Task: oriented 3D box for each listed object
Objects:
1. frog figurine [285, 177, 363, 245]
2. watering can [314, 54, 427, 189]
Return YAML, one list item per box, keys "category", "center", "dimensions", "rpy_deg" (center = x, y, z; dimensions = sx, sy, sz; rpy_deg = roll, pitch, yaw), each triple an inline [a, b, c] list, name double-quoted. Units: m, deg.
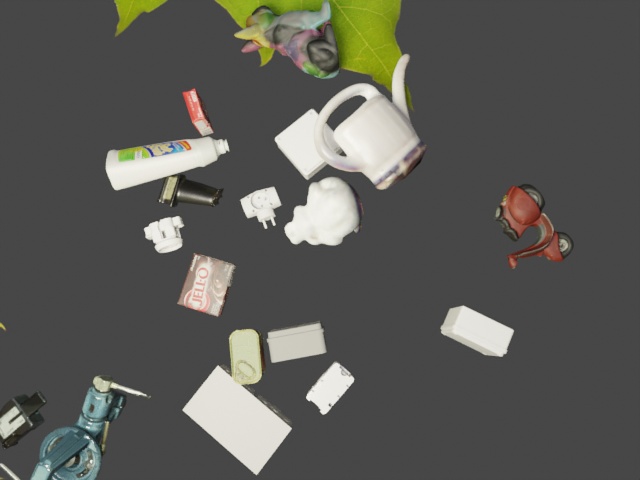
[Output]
- category: "frog figurine"
  center: [0.003, -0.053, 1.062]
  dimensions: [0.160, 0.123, 0.136]
  rpy_deg: [-17, 100, -13]
- category: "watering can"
  center: [0.142, -0.248, 1.094]
  dimensions: [0.352, 0.103, 0.224]
  rpy_deg: [-42, 93, -25]
